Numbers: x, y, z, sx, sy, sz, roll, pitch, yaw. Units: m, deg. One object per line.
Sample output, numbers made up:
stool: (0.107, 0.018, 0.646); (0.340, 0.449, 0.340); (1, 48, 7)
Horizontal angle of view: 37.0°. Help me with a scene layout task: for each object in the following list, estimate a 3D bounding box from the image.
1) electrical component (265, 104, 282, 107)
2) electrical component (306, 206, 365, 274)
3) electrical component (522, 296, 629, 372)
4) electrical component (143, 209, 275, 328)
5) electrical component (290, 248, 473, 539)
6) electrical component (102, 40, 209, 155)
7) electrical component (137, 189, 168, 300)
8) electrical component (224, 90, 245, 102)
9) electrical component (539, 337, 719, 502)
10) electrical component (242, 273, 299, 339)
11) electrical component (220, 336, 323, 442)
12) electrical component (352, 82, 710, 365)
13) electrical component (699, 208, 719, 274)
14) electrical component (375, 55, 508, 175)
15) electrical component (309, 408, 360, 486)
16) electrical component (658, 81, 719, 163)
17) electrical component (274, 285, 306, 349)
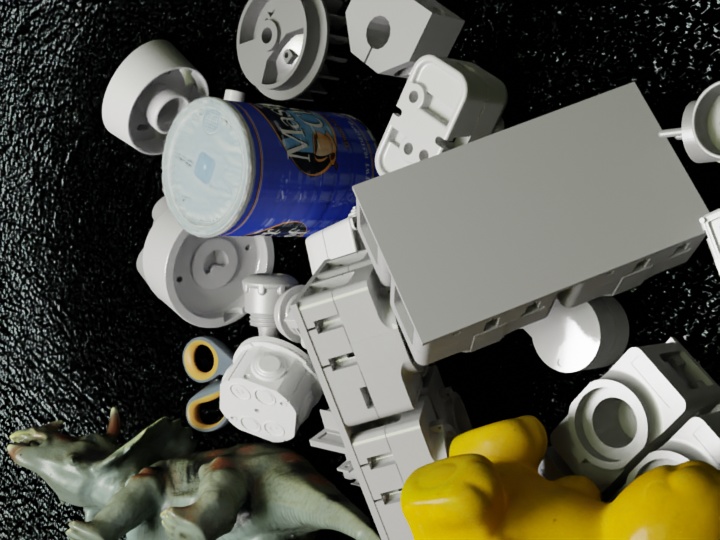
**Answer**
electrical component: (-0.081, -0.109, 0.913); (0.048, 0.048, 0.062); (18, 110, 42)
electrical component: (0.000, 0.000, 0.825); (0.061, 0.062, 0.096); (-22, 76, 42)
electrical component: (0.108, 0.013, 0.715); (0.138, 0.074, 0.052); (48, 122, 32)
electrical component: (-0.135, -0.011, 0.926); (0.060, 0.108, 0.108); (24, 107, 47)
electrical component: (0.025, 0.084, 0.730); (0.060, 0.105, 0.186); (-17, 103, 15)
electrical component: (-0.188, -0.156, 0.980); (0.064, 0.099, 0.099); (39, 117, 29)
electrical component: (-0.167, -0.046, 0.989); (0.073, 0.052, 0.138); (47, 121, 32)
electrical component: (-0.115, -0.126, 0.945); (0.048, 0.048, 0.062); (12, 93, 43)
electrical component: (0.159, 0.146, 0.678); (0.105, 0.060, 0.186); (53, 124, 29)
electrical component: (-0.076, 0.034, 0.909); (0.048, 0.048, 0.062); (7, 98, 43)
electrical component: (-0.074, 0.098, 0.881); (0.080, 0.051, 0.080); (14, 134, 15)
electrical component: (0.102, -0.026, 0.656); (0.060, 0.186, 0.105); (88, 160, -69)
electrical component: (0.249, -0.018, 0.588); (0.096, 0.061, 0.061); (-28, 72, 40)
electrical component: (0.061, -0.100, 0.767); (0.054, 0.059, 0.095); (41, 118, 35)
electrical component: (0.006, 0.126, 0.819); (0.042, 0.081, 0.063); (6, 117, 43)
electrical component: (0.211, -0.080, 0.613); (0.079, 0.077, 0.044); (-1, 90, 45)
electrical component: (-0.037, 0.036, 0.867); (0.055, 0.048, 0.066); (-1, 48, 50)
